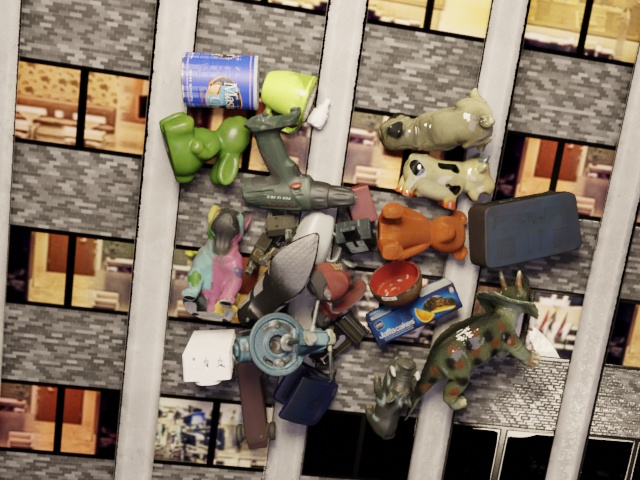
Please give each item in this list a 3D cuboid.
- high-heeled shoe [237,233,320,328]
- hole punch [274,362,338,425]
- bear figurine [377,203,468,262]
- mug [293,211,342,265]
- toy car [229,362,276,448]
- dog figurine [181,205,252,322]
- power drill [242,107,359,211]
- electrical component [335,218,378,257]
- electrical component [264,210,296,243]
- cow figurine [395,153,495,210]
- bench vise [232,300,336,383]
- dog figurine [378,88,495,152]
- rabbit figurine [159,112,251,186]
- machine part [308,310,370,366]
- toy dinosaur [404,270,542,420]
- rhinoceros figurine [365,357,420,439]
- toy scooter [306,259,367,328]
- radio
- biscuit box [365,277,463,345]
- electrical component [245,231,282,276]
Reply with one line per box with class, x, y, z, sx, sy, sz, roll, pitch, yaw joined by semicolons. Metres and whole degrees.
high-heeled shoe;-0.079;0.083;1.088;0.086;0.145;0.248;42;92;-1
hole punch;-0.028;0.338;1.160;0.116;0.092;0.142;28;92;-12
bear figurine;0.218;-0.012;1.104;0.196;0.132;0.120;4;89;1
mug;-0.002;-0.003;1.113;0.109;0.081;0.107;19;92;-12
toy car;-0.145;0.351;1.168;0.089;0.053;0.202;-7;95;2
dog figurine;-0.202;0.039;1.097;0.108;0.191;0.219;11;64;-3
power drill;-0.051;-0.150;1.049;0.232;0.086;0.207;-4;128;15
electrical component;0.068;-0.012;1.076;0.075;0.119;0.048;-12;61;18
electrical component;-0.082;-0.030;1.099;0.063;0.094;0.021;-7;136;-4
cow figurine;0.268;-0.130;1.114;0.195;0.085;0.127;14;104;-6
bench vise;-0.043;0.200;1.036;0.223;0.240;0.129;11;70;-23
dog figurine;0.224;-0.216;1.055;0.191;0.172;0.121;-12;89;-10
rabbit figurine;-0.210;-0.183;1.052;0.170;0.121;0.159;-18;104;-17
machine part;0.038;0.222;1.171;0.139;0.039;0.084;-41;105;1
toy dinosaur;0.316;0.223;1.133;0.405;0.131;0.192;-34;109;-2
rhinoceros figurine;0.155;0.337;1.161;0.073;0.112;0.190;16;105;-5
toy scooter;0.040;0.099;1.114;0.135;0.075;0.183;-28;143;-18
radio;0.428;-0.025;1.128;0.230;0.073;0.131;-11;99;-14
biscuit box;0.201;0.153;1.161;0.203;0.059;0.062;-25;100;0
electrical component;-0.114;0.024;1.102;0.045;0.102;0.078;25;118;-1
